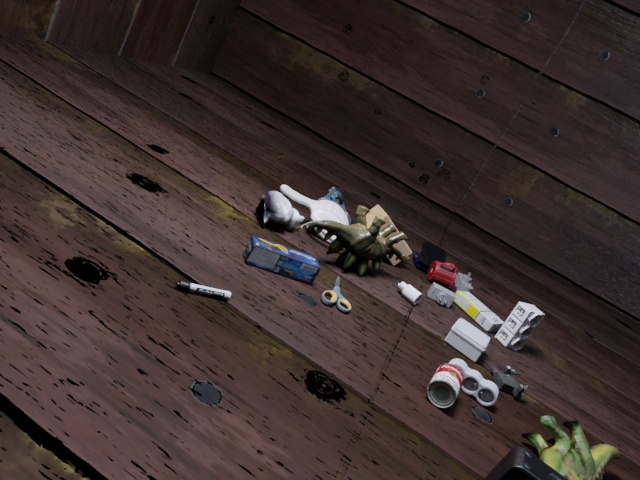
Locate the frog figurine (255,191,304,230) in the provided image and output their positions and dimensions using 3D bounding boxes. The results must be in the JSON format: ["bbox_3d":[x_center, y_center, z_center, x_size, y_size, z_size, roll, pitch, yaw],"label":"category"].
[{"bbox_3d":[-0.116,-0.092,1.659,0.159,0.122,0.138,6,7,-26],"label":"frog figurine"}]

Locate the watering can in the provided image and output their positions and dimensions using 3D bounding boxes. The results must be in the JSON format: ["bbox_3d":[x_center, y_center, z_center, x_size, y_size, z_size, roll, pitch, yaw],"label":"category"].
[{"bbox_3d":[0.005,-0.090,1.788,0.346,0.103,0.228,45,17,-9],"label":"watering can"}]

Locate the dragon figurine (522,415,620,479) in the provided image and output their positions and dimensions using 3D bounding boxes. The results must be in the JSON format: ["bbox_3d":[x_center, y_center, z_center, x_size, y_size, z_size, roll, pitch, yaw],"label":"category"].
[{"bbox_3d":[0.564,0.521,1.101,0.408,0.120,0.249,19,37,-20],"label":"dragon figurine"}]
